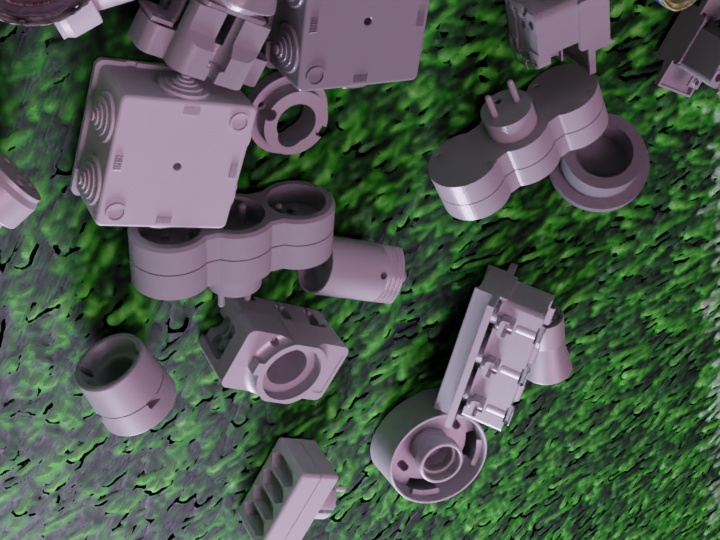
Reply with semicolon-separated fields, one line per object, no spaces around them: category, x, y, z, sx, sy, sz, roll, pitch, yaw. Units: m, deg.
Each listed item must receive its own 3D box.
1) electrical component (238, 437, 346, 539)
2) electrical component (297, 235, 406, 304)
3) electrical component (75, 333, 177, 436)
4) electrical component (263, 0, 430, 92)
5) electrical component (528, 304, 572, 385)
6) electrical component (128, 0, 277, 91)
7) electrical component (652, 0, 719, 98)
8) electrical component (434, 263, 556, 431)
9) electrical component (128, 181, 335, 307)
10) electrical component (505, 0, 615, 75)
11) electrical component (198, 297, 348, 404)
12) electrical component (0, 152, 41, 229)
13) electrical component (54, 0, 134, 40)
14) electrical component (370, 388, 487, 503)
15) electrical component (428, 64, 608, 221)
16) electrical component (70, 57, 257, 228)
electrical component;-0.045;0.186;0.889;0.076;0.047;0.083;12;116;-39
electrical component;0.000;0.000;0.774;0.081;0.043;0.043;8;119;-38
electrical component;-0.158;0.076;0.723;0.055;0.055;0.047;-32;132;-8
electrical component;-0.006;-0.157;0.642;0.100;0.048;0.099;-11;129;-27
electrical component;0.160;0.061;0.931;0.044;0.044;0.065;-24;129;-16
electrical component;-0.081;-0.141;0.599;0.078;0.058;0.057;12;120;-39
electrical component;0.263;-0.164;0.803;0.042;0.063;0.081;9;118;-37
electrical component;0.111;0.067;0.877;0.078;0.063;0.121;-50;159;-57
electrical component;-0.083;-0.007;0.708;0.138;0.052;0.073;-14;130;-24
electrical component;0.134;-0.171;0.729;0.064;0.042;0.081;-25;133;-11
electrical component;-0.060;0.058;0.771;0.089;0.055;0.050;14;115;-40
electrical component;-0.214;-0.036;0.604;0.055;0.045;0.045;-42;136;1
electrical component;-0.141;-0.151;0.560;0.055;0.045;0.045;-32;135;-7
electrical component;0.060;0.151;0.936;0.099;0.064;0.099;-9;117;-17
electrical component;0.108;-0.102;0.758;0.138;0.052;0.073;-36;136;-4
electrical component;-0.116;-0.072;0.637;0.100;0.048;0.099;0;123;-33
